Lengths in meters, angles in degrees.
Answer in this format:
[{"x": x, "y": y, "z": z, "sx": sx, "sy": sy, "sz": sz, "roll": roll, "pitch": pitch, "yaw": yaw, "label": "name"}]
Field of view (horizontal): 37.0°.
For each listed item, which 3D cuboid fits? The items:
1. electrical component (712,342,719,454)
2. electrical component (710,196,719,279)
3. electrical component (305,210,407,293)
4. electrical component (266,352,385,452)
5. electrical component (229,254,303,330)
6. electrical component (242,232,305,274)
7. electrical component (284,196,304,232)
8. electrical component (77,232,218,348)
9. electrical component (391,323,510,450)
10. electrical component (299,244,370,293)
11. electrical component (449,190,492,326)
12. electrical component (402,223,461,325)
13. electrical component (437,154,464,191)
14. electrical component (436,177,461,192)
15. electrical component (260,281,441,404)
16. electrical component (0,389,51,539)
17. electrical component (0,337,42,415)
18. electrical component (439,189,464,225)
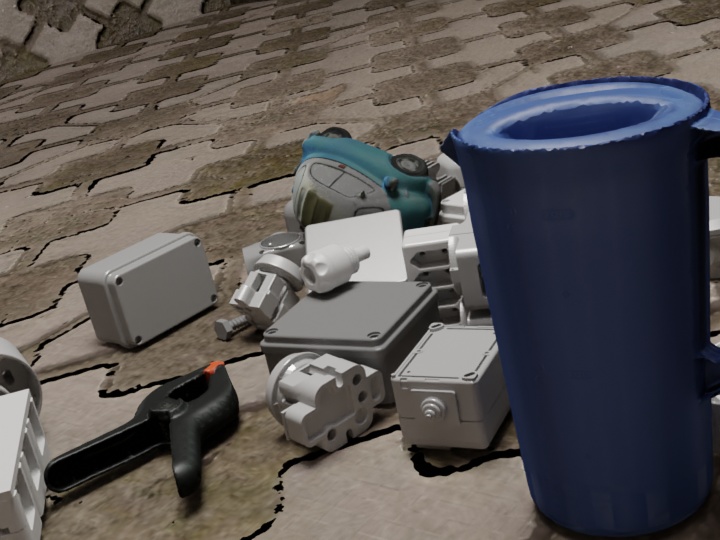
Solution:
[{"x": 0.250, "y": 0.072, "z": 0.657, "sx": 0.099, "sy": 0.064, "sz": 0.099, "roll": -10, "pitch": 21, "yaw": 4, "label": "electrical component"}, {"x": 0.291, "y": -0.028, "z": 0.912, "sx": 0.080, "sy": 0.051, "sz": 0.080, "roll": -10, "pitch": 21, "yaw": 4, "label": "electrical component"}, {"x": 0.000, "y": 0.000, "z": 0.956, "sx": 0.100, "sy": 0.048, "sz": 0.099, "roll": -10, "pitch": 48, "yaw": 5, "label": "electrical component"}, {"x": -0.030, "y": 0.091, "z": 0.769, "sx": 0.078, "sy": 0.058, "sz": 0.057, "roll": -28, "pitch": 29, "yaw": -36, "label": "electrical component"}, {"x": -0.080, "y": 0.020, "z": 0.963, "sx": 0.048, "sy": 0.066, "sz": 0.055, "roll": 6, "pitch": 60, "yaw": 38, "label": "electrical component"}, {"x": -0.078, "y": -0.016, "z": 1.085, "sx": 0.077, "sy": 0.044, "sz": 0.079, "roll": -13, "pitch": 21, "yaw": -4, "label": "electrical component"}, {"x": -0.035, "y": -0.062, "z": 1.168, "sx": 0.059, "sy": 0.053, "sz": 0.095, "roll": 6, "pitch": 27, "yaw": 39, "label": "electrical component"}, {"x": -0.199, "y": 0.017, "z": 1.019, "sx": 0.057, "sy": 0.078, "sz": 0.113, "roll": 5, "pitch": 26, "yaw": 43, "label": "electrical component"}, {"x": 0.065, "y": 0.084, "z": 0.730, "sx": 0.062, "sy": 0.061, "sz": 0.096, "roll": -1, "pitch": 24, "yaw": 27, "label": "electrical component"}, {"x": -0.018, "y": -0.005, "z": 0.879, "sx": 0.061, "sy": 0.035, "sz": 0.035, "roll": -24, "pitch": 24, "yaw": -35, "label": "electrical component"}, {"x": 0.117, "y": -0.004, "z": 0.867, "sx": 0.060, "sy": 0.105, "sz": 0.186, "roll": -6, "pitch": 22, "yaw": 15, "label": "electrical component"}, {"x": 0.068, "y": 0.001, "z": 0.910, "sx": 0.047, "sy": 0.083, "sz": 0.075, "roll": -8, "pitch": 21, "yaw": 10, "label": "electrical component"}, {"x": 0.137, "y": -0.113, "z": 1.200, "sx": 0.095, "sy": 0.059, "sz": 0.054, "roll": -17, "pitch": 22, "yaw": -14, "label": "electrical component"}, {"x": 0.066, "y": -0.080, "z": 1.174, "sx": 0.081, "sy": 0.043, "sz": 0.043, "roll": 4, "pitch": 26, "yaw": 35, "label": "electrical component"}, {"x": -0.004, "y": 0.055, "z": 0.848, "sx": 0.109, "sy": 0.056, "sz": 0.109, "roll": 0, "pitch": 24, "yaw": 29, "label": "electrical component"}, {"x": -0.266, "y": 0.150, "z": 0.734, "sx": 0.089, "sy": 0.061, "sz": 0.150, "roll": -15, "pitch": 21, "yaw": -7, "label": "electrical component"}, {"x": -0.301, "y": 0.100, "z": 0.840, "sx": 0.099, "sy": 0.099, "sz": 0.064, "roll": -25, "pitch": 31, "yaw": -31, "label": "electrical component"}, {"x": 0.141, "y": -0.054, "z": 1.050, "sx": 0.113, "sy": 0.057, "sz": 0.078, "roll": -29, "pitch": 27, "yaw": -37, "label": "electrical component"}]
